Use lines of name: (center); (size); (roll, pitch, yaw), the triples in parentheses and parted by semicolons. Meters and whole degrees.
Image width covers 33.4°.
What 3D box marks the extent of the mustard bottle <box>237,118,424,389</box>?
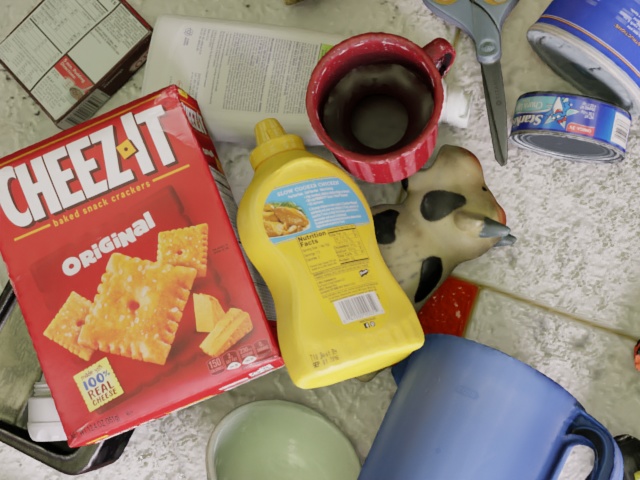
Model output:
mustard bottle: (-0.005, 0.001, 0.739); (0.096, 0.058, 0.192); (-13, 72, -27)

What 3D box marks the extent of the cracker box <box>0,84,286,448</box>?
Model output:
cracker box: (-0.133, 0.019, 0.767); (0.164, 0.072, 0.214); (-22, 82, 5)

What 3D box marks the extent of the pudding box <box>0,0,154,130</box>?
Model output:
pudding box: (-0.200, -0.159, 0.882); (0.113, 0.039, 0.090); (-43, 79, 2)

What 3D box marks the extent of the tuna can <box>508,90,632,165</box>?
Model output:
tuna can: (0.184, -0.082, 0.786); (0.086, 0.086, 0.034); (12, 86, 10)

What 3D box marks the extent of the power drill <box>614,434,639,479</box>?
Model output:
power drill: (0.181, 0.251, 0.774); (0.188, 0.057, 0.184); (-19, 83, 8)

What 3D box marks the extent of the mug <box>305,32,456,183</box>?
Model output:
mug: (0.050, -0.096, 0.752); (0.093, 0.081, 0.117); (44, 87, 14)

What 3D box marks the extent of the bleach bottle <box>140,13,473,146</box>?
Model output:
bleach bottle: (-0.009, -0.112, 0.834); (0.251, 0.068, 0.102); (9, 87, 8)

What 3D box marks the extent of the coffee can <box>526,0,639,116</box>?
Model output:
coffee can: (0.234, -0.176, 0.777); (0.103, 0.102, 0.140); (38, 92, 10)

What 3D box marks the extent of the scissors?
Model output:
scissors: (0.110, -0.150, 0.814); (0.096, 0.016, 0.201); (6, 70, 19)

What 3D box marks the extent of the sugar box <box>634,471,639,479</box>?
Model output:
sugar box: (0.314, 0.186, 0.736); (0.176, 0.048, 0.093); (-9, 82, -15)

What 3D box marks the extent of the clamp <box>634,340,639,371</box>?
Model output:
clamp: (0.335, 0.074, 0.761); (0.210, 0.036, 0.164); (-20, 95, 19)

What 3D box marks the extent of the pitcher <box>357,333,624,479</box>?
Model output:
pitcher: (0.084, 0.197, 0.717); (0.145, 0.149, 0.242); (31, 71, -6)
